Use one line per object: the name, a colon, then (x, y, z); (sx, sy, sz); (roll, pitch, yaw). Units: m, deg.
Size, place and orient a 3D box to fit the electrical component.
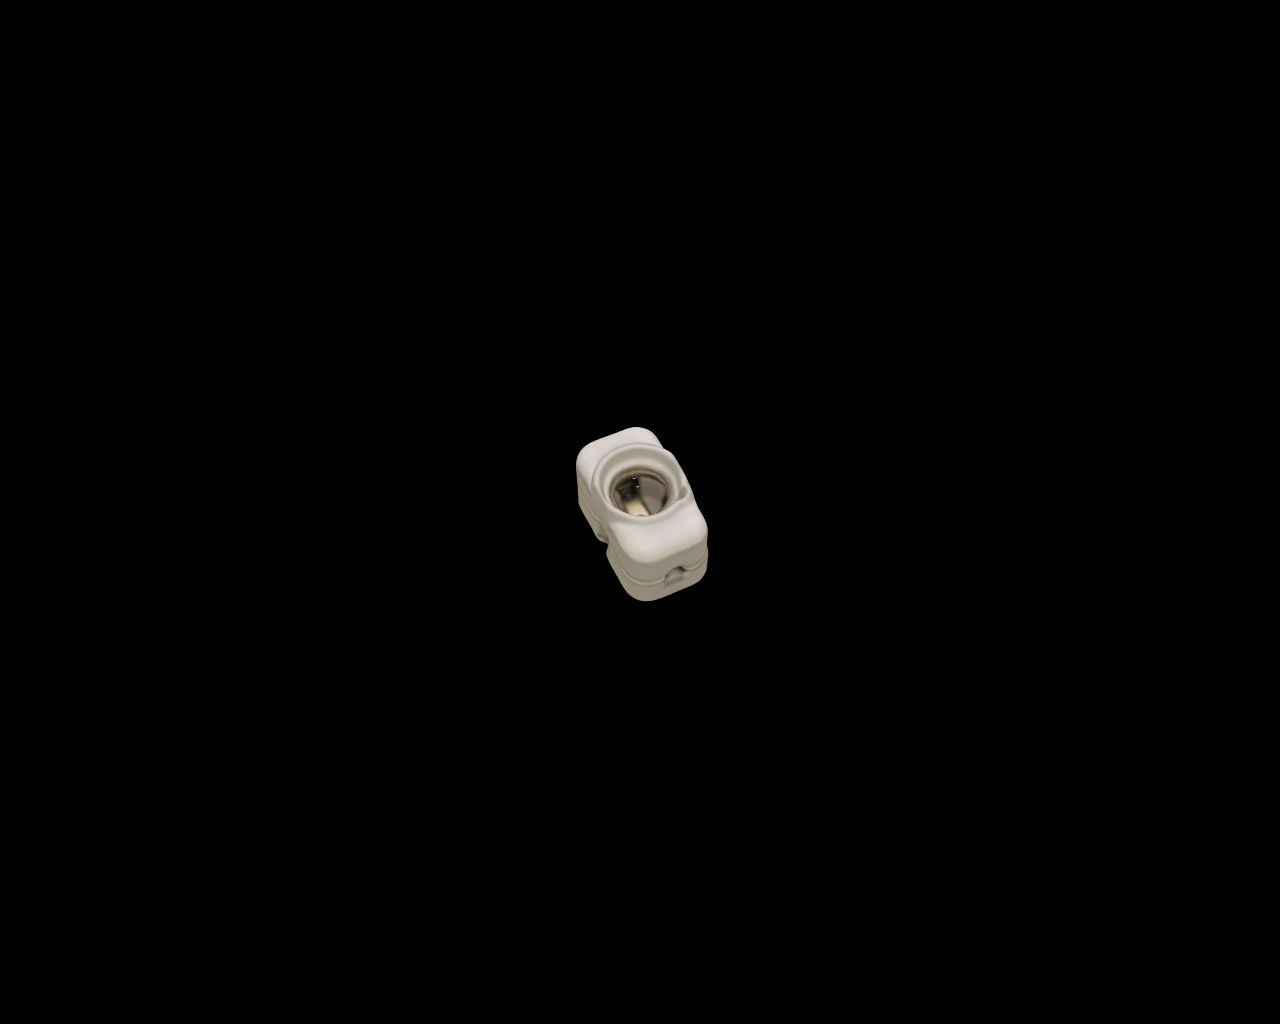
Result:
electrical component: (0.001, -0.003, 0.650); (0.054, 0.095, 0.059); (-21, -32, -14)
